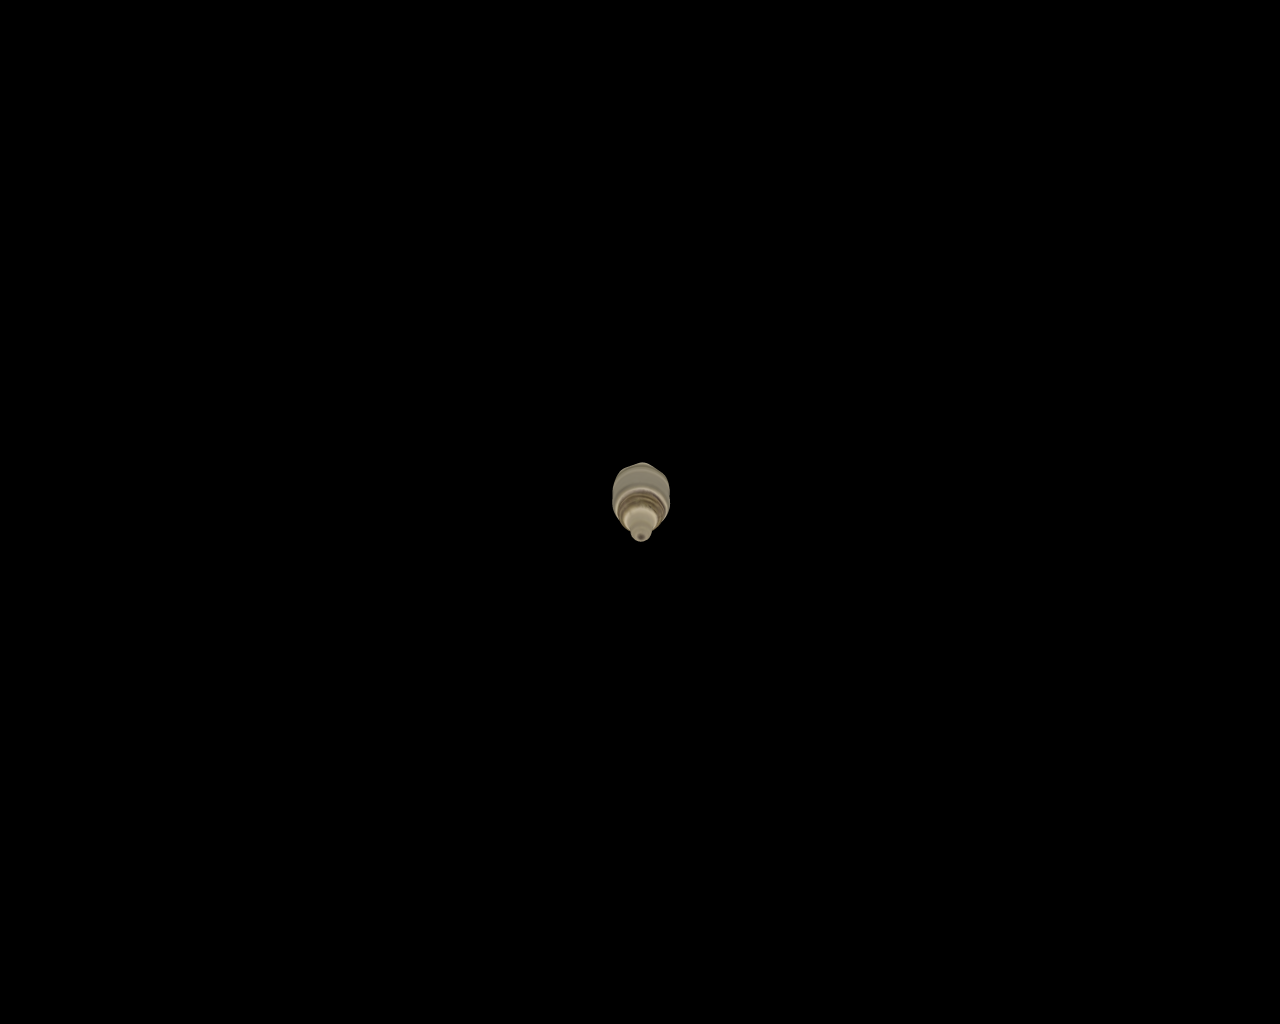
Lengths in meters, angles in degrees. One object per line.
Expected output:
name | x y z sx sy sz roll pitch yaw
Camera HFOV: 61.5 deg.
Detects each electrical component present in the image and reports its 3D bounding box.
electrical component | 0.001 -0.003 0.650 0.035 0.035 0.061 0 35 0
